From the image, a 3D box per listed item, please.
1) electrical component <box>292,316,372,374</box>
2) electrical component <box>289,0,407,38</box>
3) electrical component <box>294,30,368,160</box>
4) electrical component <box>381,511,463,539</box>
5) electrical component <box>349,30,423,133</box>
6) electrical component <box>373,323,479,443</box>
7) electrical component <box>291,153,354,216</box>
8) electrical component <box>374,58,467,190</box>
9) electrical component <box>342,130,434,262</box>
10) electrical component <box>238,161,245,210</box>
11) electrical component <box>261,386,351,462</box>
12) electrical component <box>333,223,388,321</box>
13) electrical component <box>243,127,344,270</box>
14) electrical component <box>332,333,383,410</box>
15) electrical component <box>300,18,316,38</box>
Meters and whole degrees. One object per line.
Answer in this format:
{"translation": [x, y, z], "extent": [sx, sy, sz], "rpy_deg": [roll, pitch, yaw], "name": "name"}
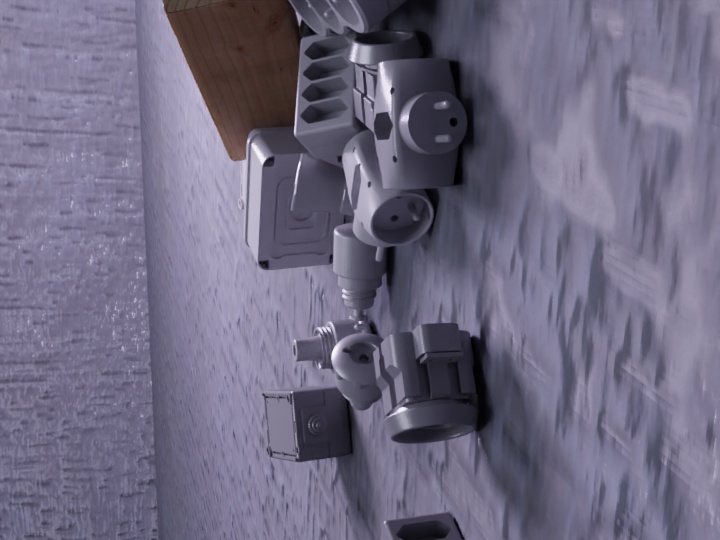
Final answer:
{"translation": [-0.022, 0.062, 0.858], "extent": [0.048, 0.062, 0.048], "rpy_deg": [176, 90, -74], "name": "electrical component"}
{"translation": [0.002, -0.198, 0.712], "extent": [0.052, 0.074, 0.138], "rpy_deg": [52, 173, -19], "name": "electrical component"}
{"translation": [-0.009, -0.119, 0.785], "extent": [0.076, 0.047, 0.083], "rpy_deg": [43, -136, -57], "name": "electrical component"}
{"translation": [0.042, 0.209, 0.698], "extent": [0.065, 0.047, 0.076], "rpy_deg": [-115, 26, -52], "name": "electrical component"}
{"translation": [0.018, -0.125, 0.703], "extent": [0.066, 0.048, 0.055], "rpy_deg": [-127, 28, -62], "name": "electrical component"}
{"translation": [0.041, 0.071, 0.651], "extent": [0.078, 0.058, 0.057], "rpy_deg": [123, 143, -64], "name": "electrical component"}
{"translation": [-0.015, -0.059, 0.798], "extent": [0.044, 0.065, 0.044], "rpy_deg": [-170, 90, -86], "name": "electrical component"}
{"translation": [0.039, -0.087, 0.640], "extent": [0.079, 0.043, 0.077], "rpy_deg": [-162, 68, -73], "name": "electrical component"}
{"translation": [0.016, -0.043, 0.734], "extent": [0.077, 0.043, 0.079], "rpy_deg": [-112, 24, -47], "name": "electrical component"}
{"translation": [-0.071, -0.075, 1.012], "extent": [0.096, 0.061, 0.061], "rpy_deg": [-137, 45, -57], "name": "electrical component"}
{"translation": [-0.043, 0.137, 0.967], "extent": [0.096, 0.061, 0.061], "rpy_deg": [166, 100, -66], "name": "electrical component"}
{"translation": [0.000, 0.000, 0.805], "extent": [0.040, 0.040, 0.078], "rpy_deg": [-132, 41, -65], "name": "electrical component"}
{"translation": [-0.057, -0.063, 0.921], "extent": [0.057, 0.078, 0.113], "rpy_deg": [-121, 31, -52], "name": "electrical component"}
{"translation": [0.002, 0.082, 0.816], "extent": [0.062, 0.048, 0.048], "rpy_deg": [93, 164, -47], "name": "electrical component"}
{"translation": [-0.029, -0.203, 0.862], "extent": [0.040, 0.040, 0.046], "rpy_deg": [104, 161, -48], "name": "electrical component"}
